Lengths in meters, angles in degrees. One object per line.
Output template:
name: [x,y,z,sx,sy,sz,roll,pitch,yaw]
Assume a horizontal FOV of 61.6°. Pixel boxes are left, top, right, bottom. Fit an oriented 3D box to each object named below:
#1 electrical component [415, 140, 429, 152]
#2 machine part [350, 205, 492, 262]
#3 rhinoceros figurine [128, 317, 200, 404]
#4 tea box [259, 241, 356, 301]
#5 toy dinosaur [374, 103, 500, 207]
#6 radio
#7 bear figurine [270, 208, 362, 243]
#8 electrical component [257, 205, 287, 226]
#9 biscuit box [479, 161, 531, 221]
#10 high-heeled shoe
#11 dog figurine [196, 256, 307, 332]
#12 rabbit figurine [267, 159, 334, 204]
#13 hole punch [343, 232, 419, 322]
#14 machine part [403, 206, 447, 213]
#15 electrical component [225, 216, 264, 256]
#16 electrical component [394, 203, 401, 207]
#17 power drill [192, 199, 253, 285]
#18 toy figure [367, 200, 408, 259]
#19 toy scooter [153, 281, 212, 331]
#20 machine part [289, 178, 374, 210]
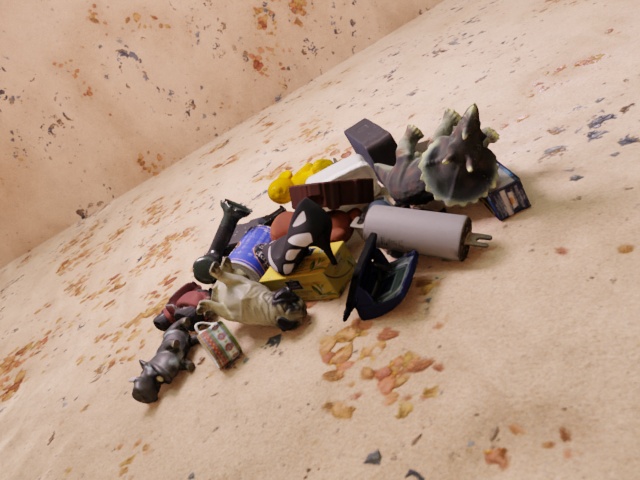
electrical component: [0.259,-0.205,1.273,0.102,0.045,0.078,-17,56,35]
machine part: [0.164,-0.013,0.908,0.244,0.079,0.079,10,43,27]
rhinoceros figurine: [-0.304,0.233,1.055,0.112,0.073,0.190,-19,26,23]
tea box: [-0.023,0.066,1.051,0.170,0.068,0.098,-13,31,38]
toy dinosaur: [0.196,-0.128,1.014,0.192,0.131,0.405,-59,16,-25]
radio: [0.139,-0.217,1.324,0.073,0.131,0.230,-33,24,1]
bear figurine: [-0.004,-0.006,1.135,0.196,0.131,0.120,3,40,30]
electrical component: [-0.119,-0.023,1.332,0.119,0.074,0.048,-38,25,-7]
biscuit box: [0.313,-0.108,0.994,0.059,0.062,0.203,-29,24,9]
high-heeled shoe: [-0.062,-0.013,0.986,0.249,0.145,0.086,2,41,48]
dog figurine: [-0.117,0.119,1.024,0.172,0.191,0.121,-53,-19,-83]
rabbit figurine: [-0.057,-0.140,1.369,0.173,0.121,0.162,-17,19,-22]
hole punch: [0.099,0.067,0.884,0.092,0.115,0.142,19,48,5]
machine part: [0.195,-0.033,1.021,0.084,0.039,0.139,-41,27,-11]
electrical component: [-0.183,-0.007,1.395,0.115,0.058,0.134,-11,31,34]
electrical component: [0.195,-0.101,1.168,0.063,0.021,0.094,-14,30,36]
power drill: [-0.235,0.008,1.262,0.207,0.086,0.232,-60,4,3]
toy figure: [0.134,-0.014,1.010,0.064,0.057,0.155,-38,43,17]
toy scooter: [-0.292,0.143,1.217,0.184,0.075,0.135,-14,28,44]
machine part: [0.024,-0.094,1.117,0.179,0.056,0.179,-6,6,1]
